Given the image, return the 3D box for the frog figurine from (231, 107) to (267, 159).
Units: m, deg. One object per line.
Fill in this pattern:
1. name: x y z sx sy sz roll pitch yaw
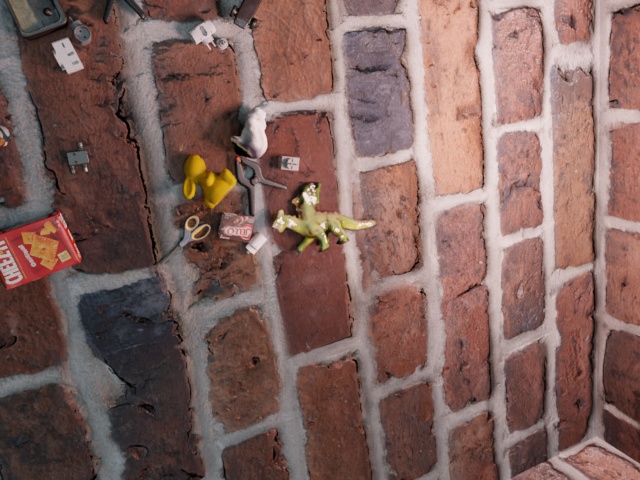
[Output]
1. frog figurine: -0.213 -0.354 1.712 0.161 0.124 0.135 -54 149 -14

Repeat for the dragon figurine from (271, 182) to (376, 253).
1. dragon figurine: 0.006 -0.094 1.870 0.414 0.122 0.241 -23 100 -27
